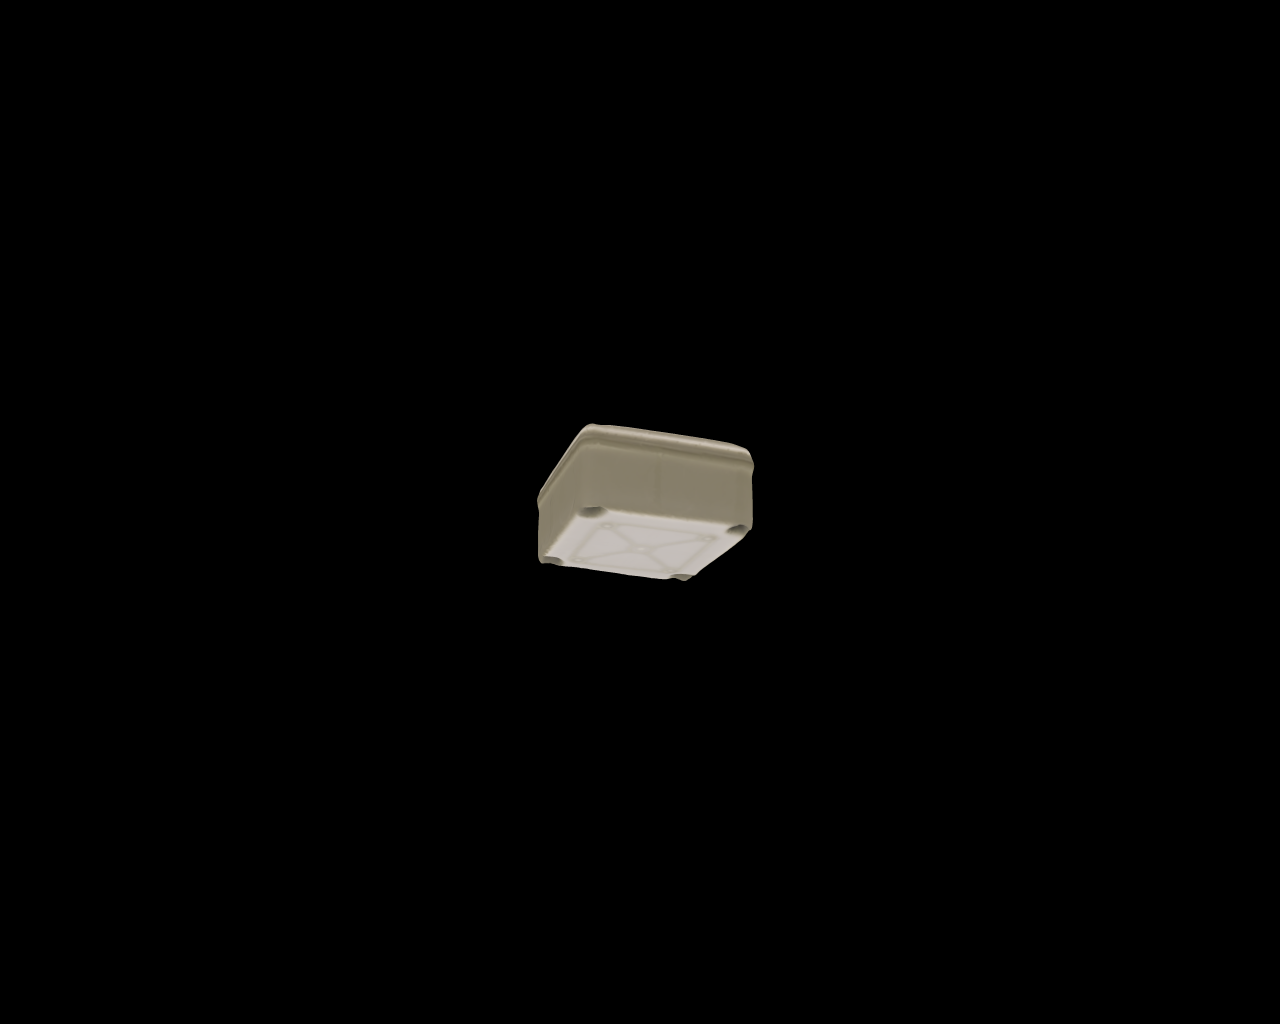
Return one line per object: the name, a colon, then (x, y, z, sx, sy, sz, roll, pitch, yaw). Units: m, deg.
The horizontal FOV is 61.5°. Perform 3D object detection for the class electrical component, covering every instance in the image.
electrical component: (0.001, -0.003, 0.650, 0.109, 0.056, 0.108, 8, -23, -18)
